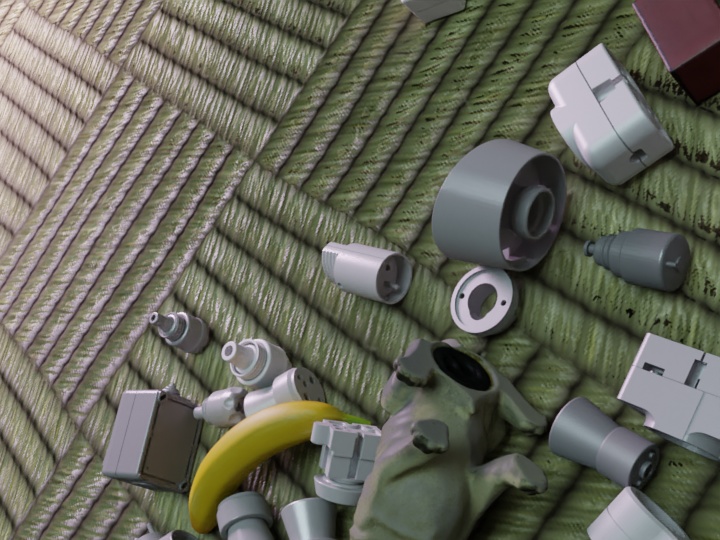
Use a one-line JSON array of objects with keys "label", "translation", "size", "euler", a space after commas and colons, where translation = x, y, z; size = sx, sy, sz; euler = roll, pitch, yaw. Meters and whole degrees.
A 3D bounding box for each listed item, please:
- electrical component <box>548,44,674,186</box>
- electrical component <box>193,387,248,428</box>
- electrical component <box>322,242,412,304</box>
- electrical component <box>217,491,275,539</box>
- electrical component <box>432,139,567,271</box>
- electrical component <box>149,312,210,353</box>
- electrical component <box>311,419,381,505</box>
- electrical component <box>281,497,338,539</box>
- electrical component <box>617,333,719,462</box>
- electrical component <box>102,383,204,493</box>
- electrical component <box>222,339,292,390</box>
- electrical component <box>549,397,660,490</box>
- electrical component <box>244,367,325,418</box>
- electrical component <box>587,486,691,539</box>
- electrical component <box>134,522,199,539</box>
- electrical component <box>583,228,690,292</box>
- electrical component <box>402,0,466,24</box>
[{"label": "electrical component", "translation": [0.183, -0.114, 0.805], "size": [0.059, 0.054, 0.095], "euler": [-36, 49, 22]}, {"label": "electrical component", "translation": [-0.125, 0.125, 0.962], "size": [0.061, 0.035, 0.035], "euler": [-15, 59, 38]}, {"label": "electrical component", "translation": [0.000, 0.000, 0.912], "size": [0.081, 0.043, 0.043], "euler": [14, 78, 44]}, {"label": "electrical component", "translation": [-0.091, 0.215, 0.878], "size": [0.045, 0.045, 0.055], "euler": [-37, 48, 20]}, {"label": "electrical component", "translation": [0.108, -0.048, 0.806], "size": [0.064, 0.099, 0.099], "euler": [19, 81, 38]}, {"label": "electrical component", "translation": [-0.173, 0.056, 1.020], "size": [0.035, 0.061, 0.035], "euler": [-20, 56, 33]}, {"label": "electrical component", "translation": [-0.009, 0.149, 0.833], "size": [0.048, 0.066, 0.055], "euler": [-159, 80, -74]}, {"label": "electrical component", "translation": [-0.036, 0.210, 0.833], "size": [0.045, 0.045, 0.055], "euler": [-30, 52, 26]}, {"label": "electrical component", "translation": [0.215, 0.084, 0.676], "size": [0.089, 0.050, 0.055], "euler": [21, 83, 45]}, {"label": "electrical component", "translation": [-0.189, 0.150, 0.985], "size": [0.061, 0.062, 0.096], "euler": [-6, 65, 39]}, {"label": "electrical component", "translation": [-0.093, 0.080, 0.938], "size": [0.043, 0.062, 0.043], "euler": [-20, 57, 33]}, {"label": "electrical component", "translation": [0.164, 0.117, 0.712], "size": [0.065, 0.044, 0.044], "euler": [28, 88, 41]}, {"label": "electrical component", "translation": [-0.063, 0.112, 0.908], "size": [0.055, 0.045, 0.045], "euler": [-31, 51, 24]}, {"label": "electrical component", "translation": [0.183, 0.202, 0.641], "size": [0.073, 0.052, 0.138], "euler": [-50, 45, 9]}, {"label": "electrical component", "translation": [-0.176, 0.254, 0.932], "size": [0.077, 0.043, 0.079], "euler": [-49, 45, 10]}, {"label": "electrical component", "translation": [0.193, -0.010, 0.752], "size": [0.078, 0.040, 0.040], "euler": [13, 77, 44]}, {"label": "electrical component", "translation": [0.059, -0.278, 0.983], "size": [0.047, 0.077, 0.065], "euler": [-11, 61, 37]}]
